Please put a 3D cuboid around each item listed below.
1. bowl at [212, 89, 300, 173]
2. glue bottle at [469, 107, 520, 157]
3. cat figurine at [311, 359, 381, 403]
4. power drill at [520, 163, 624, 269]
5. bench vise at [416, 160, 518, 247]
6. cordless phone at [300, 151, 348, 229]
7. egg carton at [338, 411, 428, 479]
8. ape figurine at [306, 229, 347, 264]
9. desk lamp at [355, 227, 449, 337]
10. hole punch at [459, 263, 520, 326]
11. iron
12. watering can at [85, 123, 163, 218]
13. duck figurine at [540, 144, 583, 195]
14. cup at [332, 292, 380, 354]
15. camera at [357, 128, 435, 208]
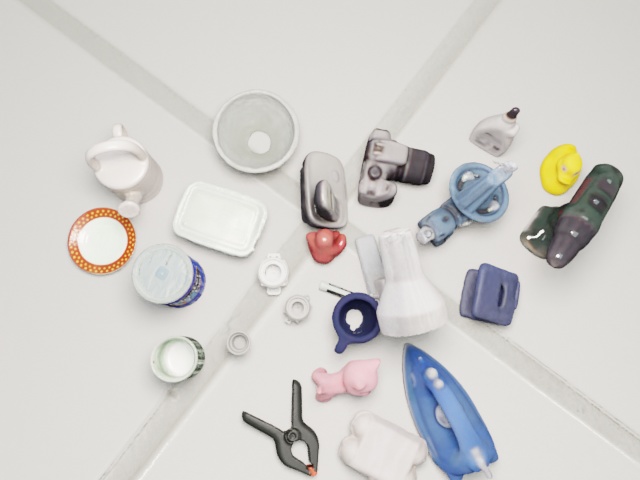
[{"bbox_3d":[-0.122,-0.201,1.117,0.167,0.074,0.167,0,80,-2],"label":"bowl"},{"bbox_3d":[0.344,-0.214,1.089,0.078,0.173,0.037,34,81,4],"label":"glue bottle"},{"bbox_3d":[0.050,0.253,1.025,0.128,0.117,0.067,-15,81,-5],"label":"cat figurine"},{"bbox_3d":[0.449,-0.029,1.045,0.075,0.208,0.230,37,81,4],"label":"power drill"},{"bbox_3d":[0.275,-0.062,1.037,0.121,0.219,0.207,34,81,4],"label":"bench vise"},{"bbox_3d":[0.009,-0.101,1.049,0.094,0.185,0.147,-6,81,-3],"label":"cordless phone"},{"bbox_3d":[0.113,0.381,1.031,0.150,0.069,0.107,26,80,2],"label":"egg carton"},{"bbox_3d":[0.010,0.004,1.079,0.078,0.092,0.076,25,80,2],"label":"ape figurine"},{"bbox_3d":[0.136,0.067,1.012,0.118,0.213,0.203,-15,81,-5],"label":"desk lamp"},{"bbox_3d":[0.326,0.102,1.077,0.101,0.091,0.109,13,80,0],"label":"hole punch"},{"bbox_3d":[0.224,0.300,1.013,0.119,0.141,0.258,-27,83,-6],"label":"iron"},{"bbox_3d":[-0.351,-0.129,1.034,0.101,0.194,0.173,-34,83,-7],"label":"watering can"},{"bbox_3d":[0.486,-0.147,1.129,0.077,0.086,0.105,21,80,1],"label":"duck figurine"},{"bbox_3d":[0.059,0.157,1.054,0.091,0.095,0.118,30,80,3],"label":"cup"},{"bbox_3d":[0.148,-0.136,1.104,0.137,0.101,0.143,11,80,0],"label":"camera"}]
